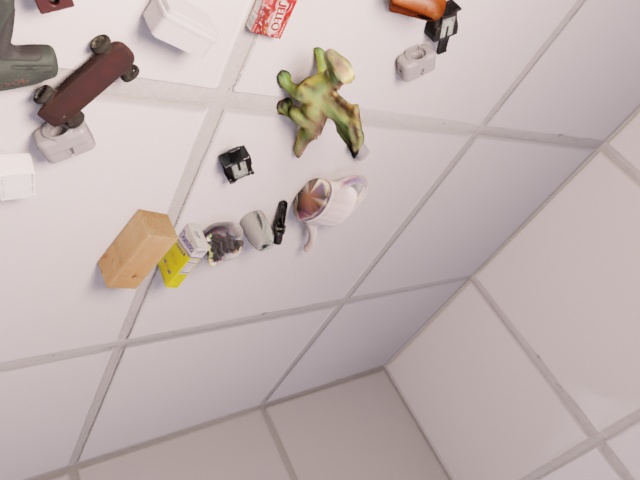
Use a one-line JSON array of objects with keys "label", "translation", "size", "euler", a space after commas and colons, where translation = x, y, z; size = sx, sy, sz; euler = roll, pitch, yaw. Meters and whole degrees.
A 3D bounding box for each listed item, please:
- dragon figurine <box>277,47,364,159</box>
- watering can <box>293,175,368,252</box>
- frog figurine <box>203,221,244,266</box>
[{"label": "dragon figurine", "translation": [0.011, -0.276, 1.182], "size": [0.123, 0.247, 0.400], "euler": [-26, 148, -19]}, {"label": "watering can", "translation": [0.005, -0.081, 1.602], "size": [0.223, 0.106, 0.343], "euler": [11, 129, -49]}, {"label": "frog figurine", "translation": [-0.279, 0.004, 1.493], "size": [0.137, 0.122, 0.160], "euler": [-53, -173, 4]}]
